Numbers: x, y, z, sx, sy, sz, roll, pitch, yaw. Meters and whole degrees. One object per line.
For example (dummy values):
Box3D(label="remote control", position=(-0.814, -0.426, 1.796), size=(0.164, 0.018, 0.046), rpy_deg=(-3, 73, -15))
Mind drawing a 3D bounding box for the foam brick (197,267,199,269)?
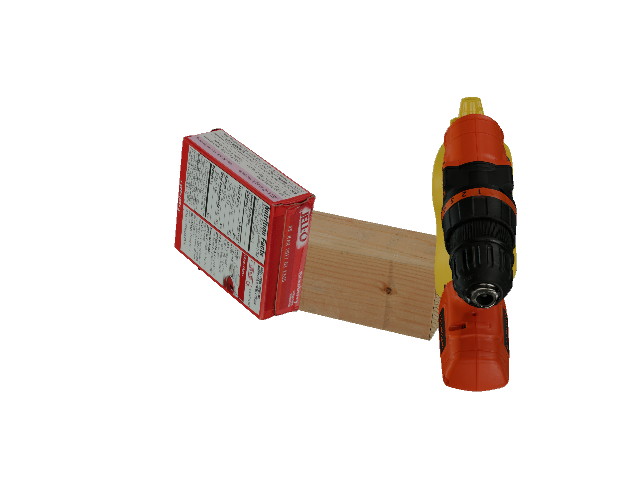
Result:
Box3D(label="foam brick", position=(-0.069, -0.017, 0.879), size=(0.053, 0.078, 0.051), rpy_deg=(8, 24, 19))

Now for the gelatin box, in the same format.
Box3D(label="gelatin box", position=(-0.043, -0.010, 0.586), size=(0.030, 0.073, 0.089), rpy_deg=(-18, 39, -37))

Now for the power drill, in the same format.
Box3D(label="power drill", position=(0.118, 0.026, 0.799), size=(0.057, 0.188, 0.184), rpy_deg=(1, 43, 6))

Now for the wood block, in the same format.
Box3D(label="wood block", position=(0.038, 0.033, 1.187), size=(0.206, 0.091, 0.090), rpy_deg=(12, 24, 17))

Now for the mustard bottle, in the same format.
Box3D(label="mustard bottle", position=(0.148, -0.043, 1.033), size=(0.096, 0.192, 0.058), rpy_deg=(-21, 25, -38))
